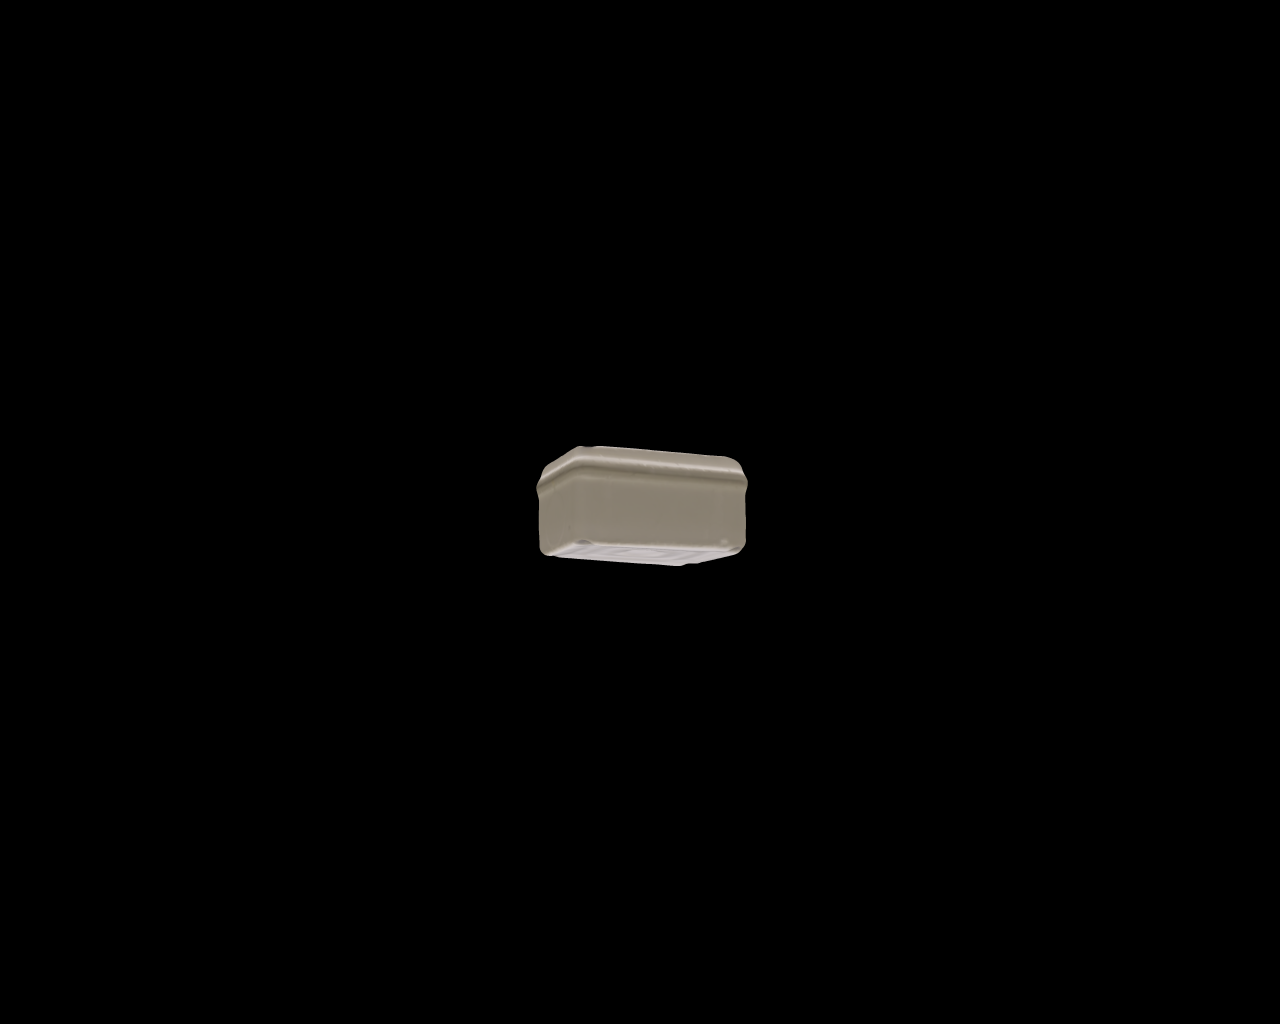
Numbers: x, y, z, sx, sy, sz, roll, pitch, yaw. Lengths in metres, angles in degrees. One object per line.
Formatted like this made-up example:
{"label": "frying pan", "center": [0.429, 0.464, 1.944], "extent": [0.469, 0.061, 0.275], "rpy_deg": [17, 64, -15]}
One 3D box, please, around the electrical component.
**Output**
{"label": "electrical component", "center": [0.001, -0.003, 0.650], "extent": [0.113, 0.057, 0.078], "rpy_deg": [5, -11, -24]}
